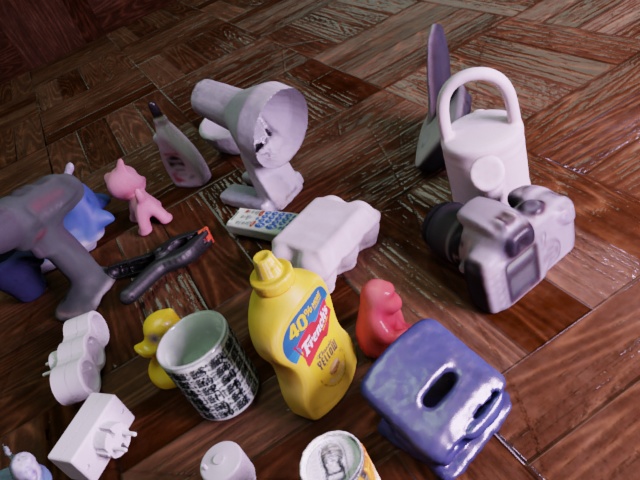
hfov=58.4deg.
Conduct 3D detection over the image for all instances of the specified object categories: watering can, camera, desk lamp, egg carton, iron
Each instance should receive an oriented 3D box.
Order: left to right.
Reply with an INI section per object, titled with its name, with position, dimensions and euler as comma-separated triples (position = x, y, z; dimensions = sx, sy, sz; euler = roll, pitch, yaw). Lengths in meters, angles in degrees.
[iron]
position = -0.502, -0.027, 1.004
dimensions = 0.258, 0.142, 0.118
euler = -29, 37, -8
[desk lamp]
position = -0.103, -0.146, 0.882
dimensions = 0.202, 0.214, 0.118
euler = 15, 50, 40
[egg carton]
position = 0.007, 0.003, 0.758
dimensions = 0.107, 0.069, 0.150
euler = 14, 50, 40
[watering can]
position = 0.201, -0.115, 0.698
dimensions = 0.101, 0.194, 0.172
euler = -23, 36, 0
[camera]
position = 0.192, -0.012, 0.652
dimensions = 0.143, 0.101, 0.136
euler = -36, 38, -18

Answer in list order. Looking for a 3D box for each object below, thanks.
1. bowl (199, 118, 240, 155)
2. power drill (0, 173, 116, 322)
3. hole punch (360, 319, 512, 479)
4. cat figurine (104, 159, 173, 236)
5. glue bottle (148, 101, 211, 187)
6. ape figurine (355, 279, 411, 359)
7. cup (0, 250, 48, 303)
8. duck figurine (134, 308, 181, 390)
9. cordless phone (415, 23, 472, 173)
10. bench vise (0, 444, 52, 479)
[bowl]
position = -0.144, -0.215, 1.110
dimensions = 0.167, 0.075, 0.167
euler = -14, 37, 11
[power drill]
position = -0.398, 0.017, 0.836
dimensions = 0.075, 0.209, 0.229
euler = -7, 39, 20
[hole punch]
position = 0.106, 0.139, 0.515
dimensions = 0.109, 0.091, 0.100
euler = -41, 40, -23
[cat figurine]
position = -0.328, -0.084, 1.004
dimensions = 0.067, 0.118, 0.127
euler = -36, 38, -17
[glue bottle]
position = -0.266, -0.173, 1.037
dimensions = 0.078, 0.173, 0.037
euler = -2, 41, 26
[ape figurine]
position = 0.069, 0.080, 0.608
dimensions = 0.076, 0.092, 0.078
euler = -14, 37, 12
[cup]
position = -0.479, 0.053, 0.930
dimensions = 0.117, 0.095, 0.091
euler = -8, 39, 20
[duck figurine]
position = -0.175, 0.118, 0.694
dimensions = 0.105, 0.086, 0.077
euler = -38, 39, -20
[cordless phone]
position = 0.171, -0.207, 0.838
dimensions = 0.094, 0.185, 0.147
euler = -8, 39, 19
[bench vise]
position = -0.213, 0.254, 0.428
dimensions = 0.208, 0.220, 0.121
euler = -33, 37, -14
